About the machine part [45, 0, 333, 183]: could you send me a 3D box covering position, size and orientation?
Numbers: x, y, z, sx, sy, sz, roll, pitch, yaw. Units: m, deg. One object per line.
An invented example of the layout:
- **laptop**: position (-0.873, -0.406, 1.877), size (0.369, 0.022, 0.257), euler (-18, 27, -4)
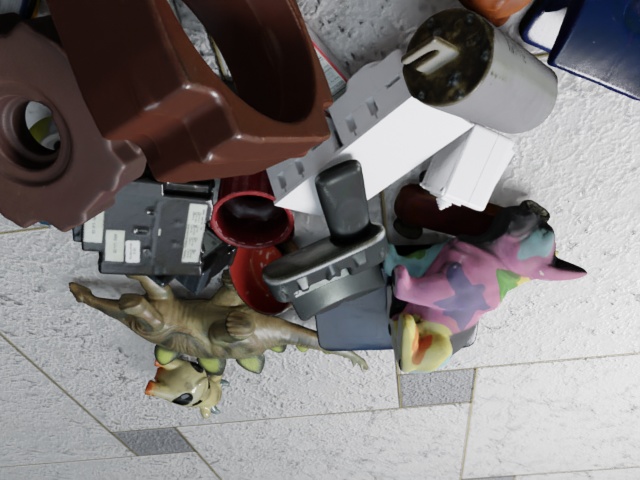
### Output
- **machine part**: position (-0.086, -0.148, 0.395), size (0.087, 0.201, 0.201), euler (-23, 89, 28)

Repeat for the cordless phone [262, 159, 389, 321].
- **cordless phone**: position (-0.002, -0.002, 0.568), size (0.147, 0.089, 0.184), euler (-23, 149, -3)

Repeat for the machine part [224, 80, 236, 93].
- **machine part**: position (-0.128, -0.138, 0.552), size (0.139, 0.039, 0.084), euler (0, 130, 1)

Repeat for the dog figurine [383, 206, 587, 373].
- **dog figurine**: position (0.189, 0.059, 0.636), size (0.219, 0.108, 0.191), euler (-7, 106, 2)

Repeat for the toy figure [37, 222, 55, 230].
- **toy figure**: position (-0.271, -0.026, 0.659), size (0.154, 0.058, 0.064), euler (13, 130, -9)

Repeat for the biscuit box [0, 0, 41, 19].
- **biscuit box**: position (-0.288, -0.189, 0.469), size (0.059, 0.063, 0.202), euler (23, 133, -26)

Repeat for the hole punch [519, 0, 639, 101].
- **hole punch**: position (0.256, -0.194, 0.466), size (0.142, 0.092, 0.115), euler (16, 132, -13)

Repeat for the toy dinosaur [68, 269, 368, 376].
- **toy dinosaur**: position (-0.142, 0.131, 0.809), size (0.472, 0.105, 0.198), euler (13, 145, -2)

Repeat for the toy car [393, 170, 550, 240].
- **toy car**: position (0.190, -0.028, 0.673), size (0.202, 0.053, 0.089), euler (13, 126, -10)

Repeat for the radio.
- **radio**: position (0.103, 0.080, 0.741), size (0.230, 0.073, 0.131), euler (-2, 111, 2)

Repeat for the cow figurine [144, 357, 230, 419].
- **cow figurine**: position (-0.227, 0.254, 0.938), size (0.127, 0.085, 0.195), euler (18, 158, -3)

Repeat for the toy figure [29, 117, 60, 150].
- **toy figure**: position (-0.234, -0.068, 0.595), size (0.180, 0.082, 0.089), euler (31, 127, -34)

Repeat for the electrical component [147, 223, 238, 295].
- **electrical component**: position (-0.163, 0.027, 0.661), size (0.075, 0.119, 0.047), euler (34, 135, 7)

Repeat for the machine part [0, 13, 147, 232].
- **machine part**: position (-0.231, -0.092, 0.443), size (0.179, 0.056, 0.179), euler (4, 116, 8)

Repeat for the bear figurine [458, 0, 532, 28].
- **bear figurine**: position (0.098, -0.219, 0.404), size (0.195, 0.132, 0.120), euler (29, 144, -23)

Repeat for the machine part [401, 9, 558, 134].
- **machine part**: position (0.147, -0.141, 0.471), size (0.079, 0.079, 0.243), euler (-37, 159, 33)

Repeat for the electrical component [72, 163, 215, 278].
- **electrical component**: position (-0.182, -0.023, 0.553), size (0.134, 0.058, 0.114), euler (6, 118, -21)
